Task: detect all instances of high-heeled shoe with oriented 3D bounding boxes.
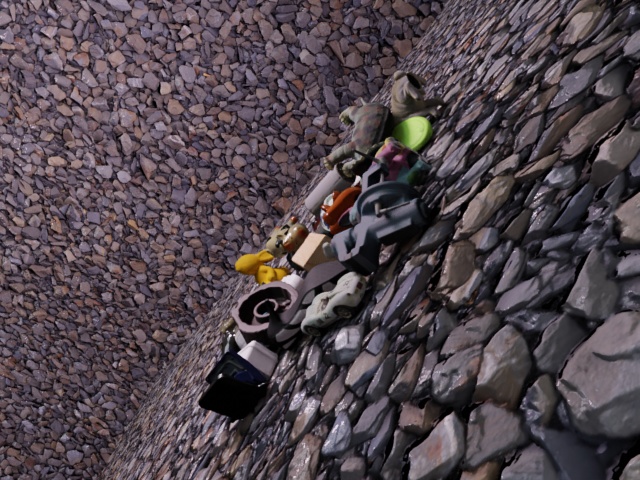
[{"bbox_3d":[-0.006,0.143,1.153,0.249,0.145,0.086,-24,27,2],"label":"high-heeled shoe"}]

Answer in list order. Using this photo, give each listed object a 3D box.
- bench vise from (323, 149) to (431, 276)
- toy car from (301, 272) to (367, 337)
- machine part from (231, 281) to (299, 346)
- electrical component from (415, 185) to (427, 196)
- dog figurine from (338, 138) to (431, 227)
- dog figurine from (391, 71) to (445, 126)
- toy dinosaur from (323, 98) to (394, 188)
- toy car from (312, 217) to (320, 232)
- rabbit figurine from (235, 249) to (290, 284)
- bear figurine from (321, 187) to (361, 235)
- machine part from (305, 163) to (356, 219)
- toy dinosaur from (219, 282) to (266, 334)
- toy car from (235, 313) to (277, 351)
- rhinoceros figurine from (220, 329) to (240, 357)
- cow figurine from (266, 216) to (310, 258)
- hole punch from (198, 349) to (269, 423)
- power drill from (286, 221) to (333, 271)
[{"bbox_3d":[0.102,-0.055,1.014,0.223,0.128,0.241,-35,39,39],"label":"bench vise"},{"bbox_3d":[0.023,0.124,1.016,0.201,0.056,0.073,-41,16,50],"label":"toy car"},{"bbox_3d":[-0.123,0.174,1.285,0.179,0.056,0.179,-14,33,9],"label":"machine part"},{"bbox_3d":[0.176,-0.068,1.071,0.094,0.021,0.063,-55,9,-4],"label":"electrical component"},{"bbox_3d":[0.132,-0.105,1.166,0.219,0.108,0.191,-55,5,17],"label":"dog figurine"},{"bbox_3d":[0.214,-0.341,1.447,0.190,0.172,0.121,-36,7,39],"label":"dog figurine"},{"bbox_3d":[0.130,-0.269,1.367,0.192,0.131,0.405,-16,50,37],"label":"toy dinosaur"},{"bbox_3d":[0.042,-0.107,1.756,0.202,0.053,0.089,-59,15,-10],"label":"toy car"},{"bbox_3d":[-0.192,0.101,1.783,0.162,0.173,0.122,-60,7,-12],"label":"rabbit figurine"},{"bbox_3d":[0.056,-0.052,1.307,0.132,0.120,0.196,-62,10,-23],"label":"bear figurine"},{"bbox_3d":[0.030,-0.147,1.595,0.243,0.079,0.079,-48,11,37],"label":"machine part"},{"bbox_3d":[-0.203,0.222,1.609,0.198,0.105,0.471,-53,11,-7],"label":"toy dinosaur"},{"bbox_3d":[-0.165,0.244,1.353,0.109,0.103,0.162,-52,8,15],"label":"toy car"},{"bbox_3d":[-0.230,0.327,1.388,0.112,0.073,0.190,119,162,-52],"label":"rhinoceros figurine"},{"bbox_3d":[-0.094,0.000,1.523,0.195,0.085,0.127,-27,25,55],"label":"cow figurine"},{"bbox_3d":[-0.185,0.310,1.147,0.142,0.115,0.092,-52,22,21],"label":"hole punch"},{"bbox_3d":[-0.003,-0.005,1.571,0.207,0.086,0.232,-32,25,46],"label":"power drill"}]
